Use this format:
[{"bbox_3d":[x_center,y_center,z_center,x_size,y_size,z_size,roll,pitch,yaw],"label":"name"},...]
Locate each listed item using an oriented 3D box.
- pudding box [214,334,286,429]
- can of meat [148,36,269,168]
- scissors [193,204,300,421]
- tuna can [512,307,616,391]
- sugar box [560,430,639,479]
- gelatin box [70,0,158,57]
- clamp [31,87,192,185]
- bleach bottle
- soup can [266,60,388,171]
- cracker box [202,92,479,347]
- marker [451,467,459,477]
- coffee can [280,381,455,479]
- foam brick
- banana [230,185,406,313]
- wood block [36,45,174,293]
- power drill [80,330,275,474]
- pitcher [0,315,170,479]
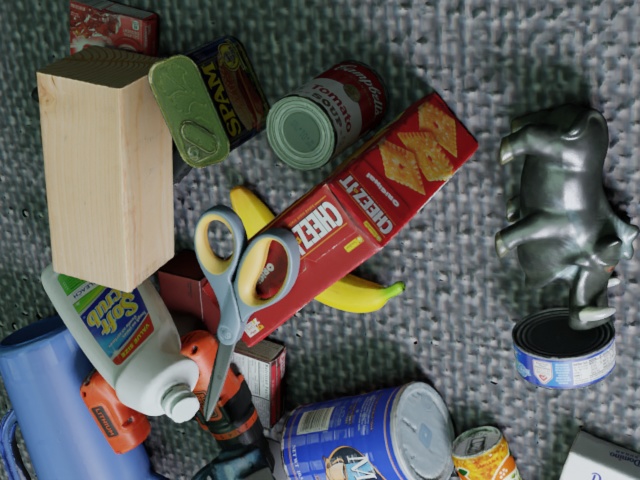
[{"bbox_3d":[-0.091,0.141,1.135,0.114,0.039,0.090,15,121,21],"label":"pudding box"},{"bbox_3d":[-0.098,-0.128,0.972,0.058,0.083,0.102,-13,106,34],"label":"can of meat"},{"bbox_3d":[-0.081,0.053,0.828,0.096,0.016,0.202,42,127,9],"label":"scissors"},{"bbox_3d":[0.207,0.092,0.907,0.086,0.086,0.034,4,117,28],"label":"tuna can"},{"bbox_3d":[0.257,0.271,0.995,0.093,0.048,0.176,22,120,19],"label":"sugar box"},{"bbox_3d":[-0.200,-0.190,1.034,0.089,0.030,0.073,19,122,21],"label":"gelatin box"},{"bbox_3d":[-0.190,-0.085,1.077,0.210,0.036,0.164,-1,113,30],"label":"clamp"},{"bbox_3d":[-0.183,0.089,1.050,0.251,0.102,0.068,41,159,43],"label":"bleach bottle"},{"bbox_3d":[0.007,-0.107,0.911,0.069,0.102,0.068,14,120,25],"label":"soup can"},{"bbox_3d":[0.020,-0.022,0.876,0.072,0.213,0.164,50,128,-1],"label":"cracker box"},{"bbox_3d":[0.093,0.236,1.088,0.121,0.020,0.020,-15,106,35],"label":"marker"},{"bbox_3d":[0.047,0.201,1.044,0.141,0.102,0.103,-18,104,35],"label":"coffee can"},{"bbox_3d":[-0.131,0.059,1.107,0.053,0.051,0.078,12,120,22],"label":"foam brick"},{"bbox_3d":[-0.010,0.018,1.027,0.198,0.037,0.070,30,119,15],"label":"banana"},{"bbox_3d":[-0.199,-0.067,1.011,0.091,0.090,0.206,14,121,20],"label":"wood block"},{"bbox_3d":[-0.150,0.184,1.130,0.188,0.057,0.184,-11,113,32],"label":"power drill"},{"bbox_3d":[-0.291,0.215,1.231,0.145,0.149,0.243,3,115,59],"label":"pitcher"}]
